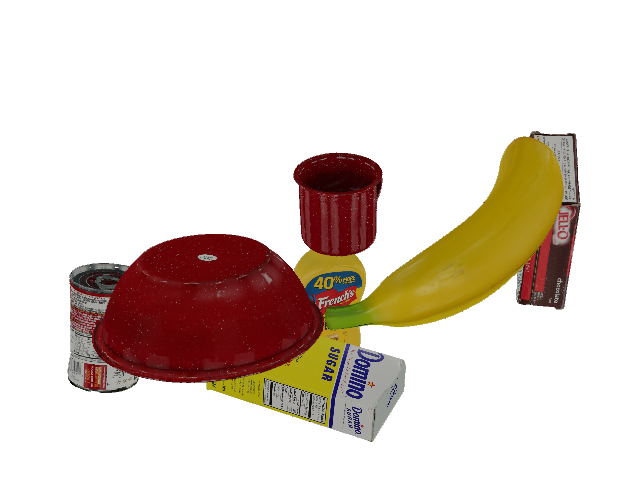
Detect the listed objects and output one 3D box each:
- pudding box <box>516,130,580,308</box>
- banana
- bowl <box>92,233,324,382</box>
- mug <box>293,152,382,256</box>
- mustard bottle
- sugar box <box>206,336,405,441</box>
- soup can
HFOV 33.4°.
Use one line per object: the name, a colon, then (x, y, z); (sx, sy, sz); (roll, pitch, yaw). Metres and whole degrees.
pudding box: (0.169, -0.018, 0.793); (0.039, 0.090, 0.113); (5, 33, 6)
banana: (0.085, -0.008, 0.556); (0.070, 0.037, 0.197); (17, 39, 35)
bowl: (-0.078, 0.037, 0.736); (0.162, 0.055, 0.162); (-2, 21, 0)
mug: (0.026, -0.042, 1.143); (0.093, 0.081, 0.117); (21, 38, 32)
mustard bottle: (0.010, 0.065, 1.355); (0.096, 0.192, 0.058); (-4, 26, -20)
sugar box: (-0.014, 0.130, 1.036); (0.176, 0.048, 0.093); (12, 29, 19)
soup can: (-0.197, 0.080, 0.976); (0.068, 0.102, 0.068); (6, 18, -2)
